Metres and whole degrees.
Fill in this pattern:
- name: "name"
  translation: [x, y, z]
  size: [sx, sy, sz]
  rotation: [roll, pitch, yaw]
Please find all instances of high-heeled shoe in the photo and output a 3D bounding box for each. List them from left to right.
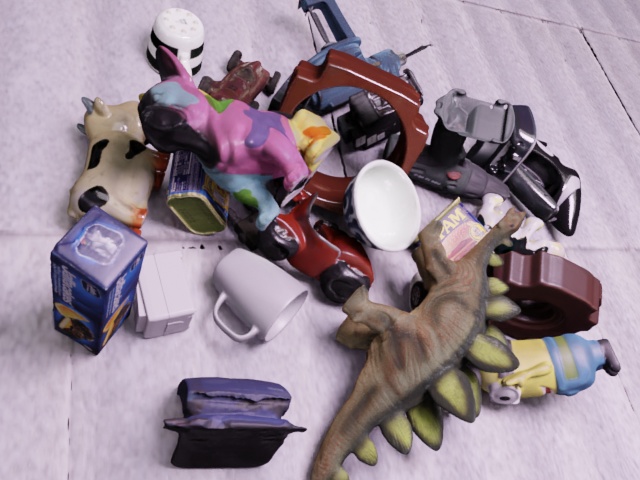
- name: "high-heeled shoe"
  translation: [0.377, -0.121, 0.973]
  size: [0.145, 0.086, 0.249]
  rotation: [9, 53, -16]

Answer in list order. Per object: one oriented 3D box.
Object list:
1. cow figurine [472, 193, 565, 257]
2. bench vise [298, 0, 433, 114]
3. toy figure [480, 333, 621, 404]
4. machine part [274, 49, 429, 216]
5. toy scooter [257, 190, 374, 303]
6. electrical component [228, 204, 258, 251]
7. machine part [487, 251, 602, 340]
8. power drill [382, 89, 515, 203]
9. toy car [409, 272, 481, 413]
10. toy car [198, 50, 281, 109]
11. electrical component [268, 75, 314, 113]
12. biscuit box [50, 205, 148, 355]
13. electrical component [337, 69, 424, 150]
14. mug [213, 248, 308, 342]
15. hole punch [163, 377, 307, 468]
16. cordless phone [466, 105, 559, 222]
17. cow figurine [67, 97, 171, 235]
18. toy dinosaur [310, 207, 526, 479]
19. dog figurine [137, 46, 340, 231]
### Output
- name: "cow figurine"
  translation: [0.318, 0.007, 0.875]
  size: [0.167, 0.068, 0.098]
  rotation: [31, 59, 1]
- name: "bench vise"
  translation: [0.042, -0.328, 0.915]
  size: [0.224, 0.129, 0.240]
  rotation: [-30, 93, -16]
- name: "toy figure"
  translation: [0.301, 0.170, 0.729]
  size: [0.180, 0.082, 0.089]
  rotation: [-16, 36, 9]
- name: "machine part"
  translation: [0.033, -0.146, 0.757]
  size: [0.201, 0.200, 0.087]
  rotation: [20, 33, -12]
- name: "toy scooter"
  translation: [-0.001, -0.002, 0.728]
  size: [0.183, 0.075, 0.135]
  rotation: [32, 37, -24]
- name: "electrical component"
  translation: [-0.085, -0.015, 0.741]
  size: [0.063, 0.021, 0.094]
  rotation: [-35, 80, -35]
- name: "machine part"
  translation: [0.300, 0.085, 0.762]
  size: [0.179, 0.179, 0.056]
  rotation: [23, 57, -9]
- name: "power drill"
  translation: [0.224, -0.138, 0.838]
  size: [0.232, 0.207, 0.086]
  rotation: [16, 74, -1]
- name: "toy car"
  translation: [0.168, 0.135, 0.740]
  size: [0.073, 0.056, 0.202]
  rotation: [5, 62, -14]
- name: "toy car"
  translation: [-0.117, -0.239, 0.821]
  size: [0.089, 0.053, 0.202]
  rotation: [26, 37, -4]
- name: "electrical component"
  translation: [-0.043, -0.213, 0.820]
  size: [0.048, 0.119, 0.075]
  rotation: [31, 56, -4]
- name: "biscuit box"
  translation: [-0.221, 0.048, 0.531]
  size: [0.059, 0.202, 0.063]
  rotation: [35, 55, -3]
- name: "electrical component"
  translation: [0.093, -0.200, 0.859]
  size: [0.134, 0.115, 0.058]
  rotation: [-27, 78, -2]
- name: "mug"
  translation: [-0.088, 0.069, 0.661]
  size: [0.107, 0.080, 0.109]
  rotation: [39, 61, 16]
- name: "hole punch"
  translation: [-0.095, 0.179, 0.568]
  size: [0.142, 0.115, 0.092]
  rotation: [11, 49, -18]
- name: "cordless phone"
  translation: [0.349, -0.122, 0.915]
  size: [0.089, 0.146, 0.184]
  rotation: [-32, 73, -28]
- name: "cow figurine"
  translation: [-0.260, -0.098, 0.681]
  size: [0.127, 0.085, 0.195]
  rotation: [20, 56, -19]
- name: "toy dinosaur"
  translation: [0.114, 0.137, 0.647]
  size: [0.199, 0.105, 0.471]
  rotation: [40, 77, 23]
- name: "dog figurine"
  translation: [-0.103, -0.132, 0.631]
  size: [0.219, 0.108, 0.191]
  rotation: [40, 43, -4]
